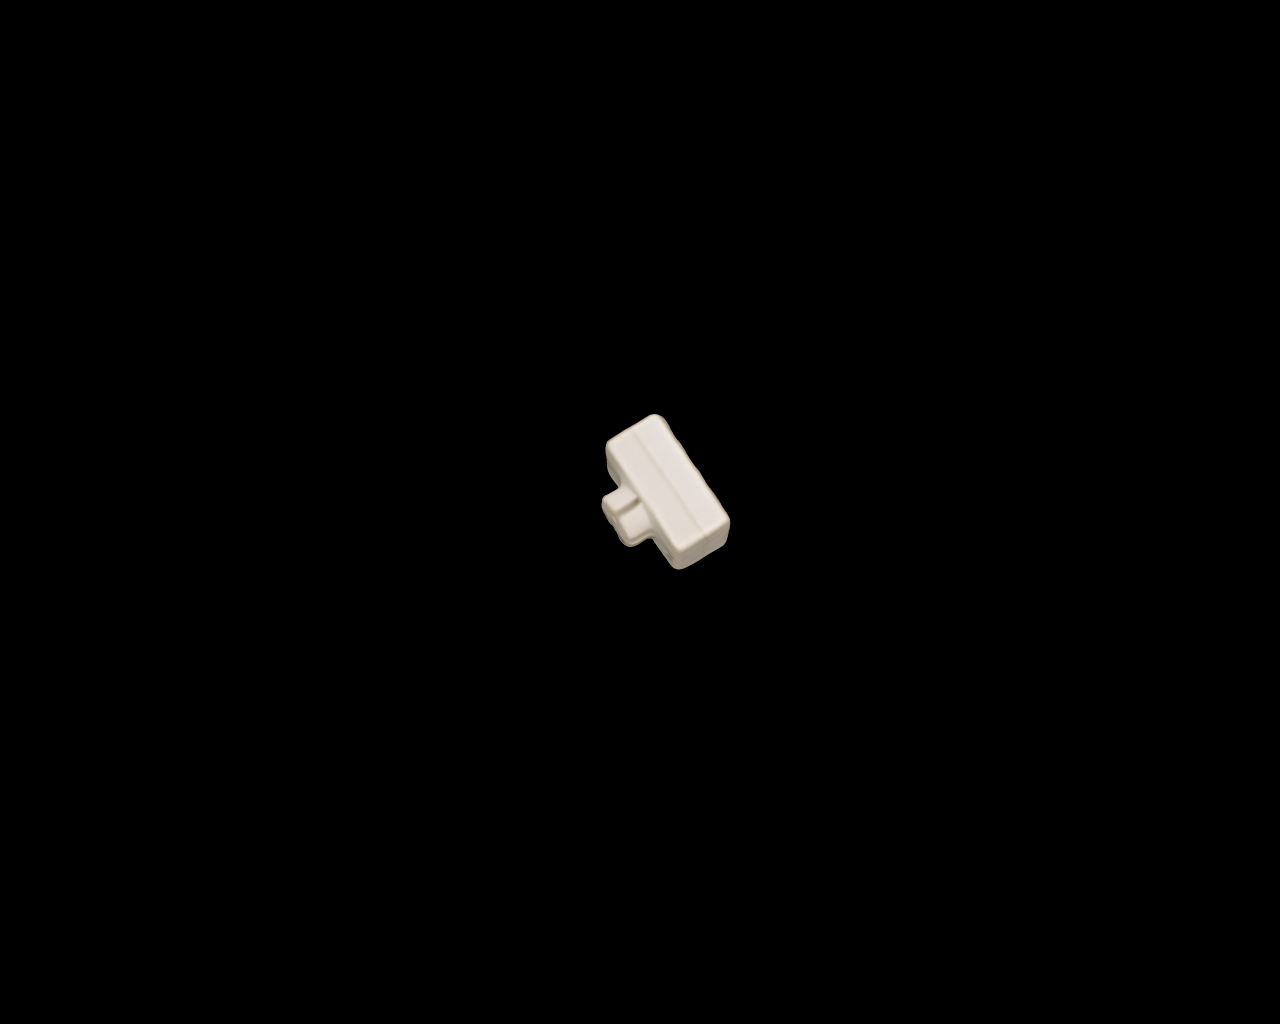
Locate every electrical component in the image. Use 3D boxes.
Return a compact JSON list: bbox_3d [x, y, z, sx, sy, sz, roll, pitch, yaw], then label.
[{"bbox_3d":[0.001,-0.003,0.650,0.076,0.083,0.047,-30,-15,-9],"label":"electrical component"}]
